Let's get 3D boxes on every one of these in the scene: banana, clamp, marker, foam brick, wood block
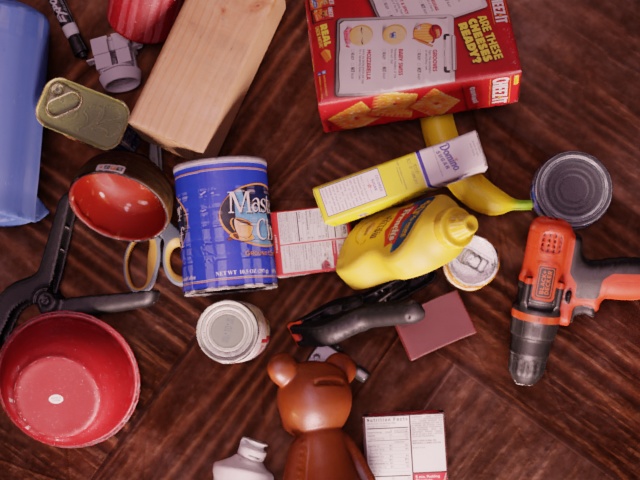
[{"bbox_3d":[0.154,-0.100,1.181,0.069,0.037,0.198,-30,85,-18],"label":"banana"},{"bbox_3d":[-0.291,0.072,1.194,0.165,0.036,0.210,41,91,14],"label":"clamp"},{"bbox_3d":[-0.298,-0.263,1.235,0.020,0.020,0.121,-27,84,2],"label":"marker"},{"bbox_3d":[0.045,0.079,1.132,0.171,0.120,0.039,-25,98,12],"label":"clamp"},{"bbox_3d":[0.123,0.092,1.156,0.078,0.051,0.053,-23,83,2],"label":"foam brick"},{"bbox_3d":[-0.121,-0.195,1.173,0.090,0.091,0.206,24,84,4],"label":"wood block"}]

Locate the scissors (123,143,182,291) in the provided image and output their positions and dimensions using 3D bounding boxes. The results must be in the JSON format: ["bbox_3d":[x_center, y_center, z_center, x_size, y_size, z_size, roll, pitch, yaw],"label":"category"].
[{"bbox_3d":[-0.168,-0.034,1.206,0.096,0.016,0.202,14,87,8],"label":"scissors"}]

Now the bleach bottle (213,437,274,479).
[{"bbox_3d":[-0.119,0.333,1.150,0.102,0.068,0.251,19,85,3],"label":"bleach bottle"}]

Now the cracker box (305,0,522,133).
[{"bbox_3d":[0.097,-0.215,1.157,0.214,0.072,0.164,-9,66,3],"label":"cracker box"}]

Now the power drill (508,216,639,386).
[{"bbox_3d":[0.299,0.076,1.134,0.187,0.057,0.184,8,101,2],"label":"power drill"}]

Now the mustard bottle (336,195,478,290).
[{"bbox_3d":[0.096,-0.001,1.091,0.058,0.192,0.096,47,63,-15],"label":"mustard bottle"}]

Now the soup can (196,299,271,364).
[{"bbox_3d":[-0.092,0.098,1.147,0.068,0.102,0.068,0,85,4],"label":"soup can"}]

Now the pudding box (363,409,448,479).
[{"bbox_3d":[0.093,0.241,1.153,0.090,0.039,0.113,-3,83,6],"label":"pudding box"}]

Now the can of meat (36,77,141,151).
[{"bbox_3d":[-0.253,-0.133,1.187,0.102,0.084,0.057,22,87,5],"label":"can of meat"}]

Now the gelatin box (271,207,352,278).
[{"bbox_3d":[-0.008,0.001,1.185,0.089,0.030,0.073,-6,84,2],"label":"gelatin box"}]

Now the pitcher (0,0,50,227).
[{"bbox_3d":[-0.375,-0.140,1.172,0.145,0.149,0.243,4,82,10],"label":"pitcher"}]

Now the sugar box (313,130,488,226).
[{"bbox_3d":[0.085,-0.062,1.115,0.176,0.093,0.048,-17,88,7],"label":"sugar box"}]

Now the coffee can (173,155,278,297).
[{"bbox_3d":[-0.102,-0.013,1.156,0.103,0.103,0.140,-6,85,4],"label":"coffee can"}]

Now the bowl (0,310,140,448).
[{"bbox_3d":[-0.279,0.161,1.157,0.162,0.055,0.162,0,103,0],"label":"bowl"}]

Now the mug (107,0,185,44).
[{"bbox_3d":[-0.182,-0.276,1.189,0.117,0.082,0.093,-26,65,-36],"label":"mug"}]

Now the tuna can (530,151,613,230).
[{"bbox_3d":[0.275,-0.054,1.166,0.086,0.033,0.086,0,85,4],"label":"tuna can"}]
